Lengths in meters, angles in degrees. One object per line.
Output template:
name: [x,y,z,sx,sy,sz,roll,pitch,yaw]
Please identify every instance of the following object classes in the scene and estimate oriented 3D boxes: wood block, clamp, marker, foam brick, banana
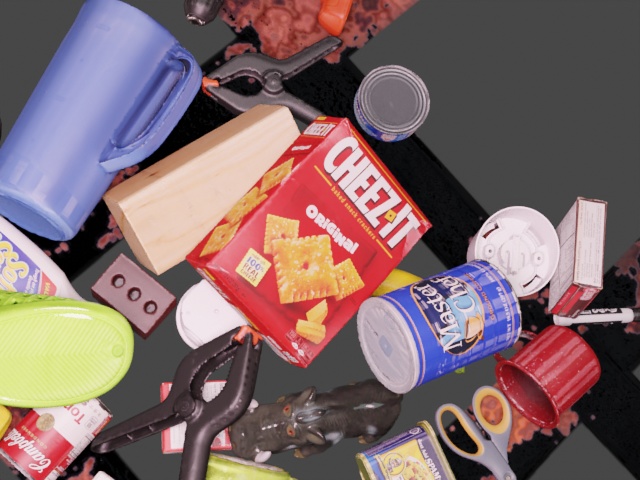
wood block: [-0.117,-0.059,1.149,0.206,0.091,0.090,-32,109,-15]
clamp: [-0.047,-0.168,1.227,0.171,0.039,0.120,-10,75,-6]
clamp: [-0.123,0.182,1.070,0.210,0.036,0.165,-48,53,0]
marker: [0.333,0.089,1.246,0.121,0.020,0.020,-1,77,-11]
foam brick: [-0.198,0.061,1.139,0.078,0.051,0.053,39,74,0]
banana: [0.096,0.071,1.198,0.198,0.037,0.069,32,73,-2]

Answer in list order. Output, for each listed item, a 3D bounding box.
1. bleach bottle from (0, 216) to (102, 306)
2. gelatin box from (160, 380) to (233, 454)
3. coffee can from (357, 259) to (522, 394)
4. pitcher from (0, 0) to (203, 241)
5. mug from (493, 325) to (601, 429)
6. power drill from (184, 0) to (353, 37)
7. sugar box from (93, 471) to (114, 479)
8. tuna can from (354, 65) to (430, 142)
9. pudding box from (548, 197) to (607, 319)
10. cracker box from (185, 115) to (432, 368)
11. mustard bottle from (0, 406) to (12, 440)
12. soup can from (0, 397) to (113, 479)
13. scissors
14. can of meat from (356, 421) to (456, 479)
bleach bottle: [-0.317,0.041,1.119,0.251,0.068,0.102,35,73,-4]
gelatin box: [-0.124,0.188,1.135,0.089,0.030,0.073,-1,74,-10]
coffee can: [0.124,0.089,1.116,0.140,0.103,0.103,-19,81,-26]
pitcher: [-0.240,-0.122,1.117,0.145,0.149,0.242,32,69,-15]
mug: [0.248,0.142,1.191,0.081,0.093,0.117,-37,50,-21]
power drill: [-0.051,-0.307,1.248,0.187,0.057,0.184,21,74,-5]
sugar box: [-0.219,0.274,1.021,0.048,0.176,0.093,37,73,0]
tuna can: [0.083,-0.159,1.251,0.086,0.034,0.086,2,77,-10]
pudding box: [0.292,0.021,1.209,0.039,0.090,0.113,10,64,-3]
cracker box: [-0.007,0.001,1.113,0.213,0.072,0.164,-47,115,-14]
mustard bottle: [-0.415,0.165,1.073,0.191,0.058,0.096,32,73,-1]
soup can: [-0.269,0.195,1.088,0.068,0.068,0.102,42,73,1]
scissors: [0.215,0.246,1.191,0.202,0.016,0.096,43,74,1]
can of meat: [0.095,0.258,1.145,0.084,0.057,0.102,-23,82,-13]
